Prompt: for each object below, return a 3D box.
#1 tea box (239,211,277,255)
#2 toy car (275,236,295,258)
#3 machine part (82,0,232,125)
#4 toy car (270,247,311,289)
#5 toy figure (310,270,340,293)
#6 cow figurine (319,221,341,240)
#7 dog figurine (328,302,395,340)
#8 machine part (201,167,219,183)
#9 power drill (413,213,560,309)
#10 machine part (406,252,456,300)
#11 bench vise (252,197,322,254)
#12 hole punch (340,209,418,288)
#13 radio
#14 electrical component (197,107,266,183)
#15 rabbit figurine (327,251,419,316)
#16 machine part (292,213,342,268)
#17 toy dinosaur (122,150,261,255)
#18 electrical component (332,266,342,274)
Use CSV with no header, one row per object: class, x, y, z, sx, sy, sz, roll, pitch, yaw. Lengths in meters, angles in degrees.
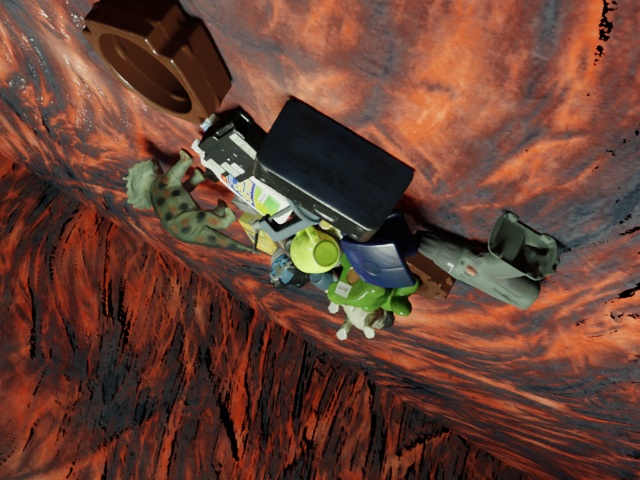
tea box,-0.139,-0.022,1.428,0.098,0.068,0.169,24,162,22
toy car,-0.087,-0.018,1.251,0.202,0.053,0.089,59,179,27
machine part,-0.254,-0.289,0.857,0.201,0.087,0.201,24,163,24
toy car,-0.069,0.056,1.338,0.161,0.109,0.103,-2,-130,-53
toy figure,0.032,0.110,1.346,0.058,0.064,0.154,4,165,35
cow figurine,0.088,-0.009,1.086,0.168,0.068,0.098,25,167,28
dog figurine,0.116,0.154,1.347,0.121,0.172,0.190,3,-170,28
machine part,-0.236,-0.168,1.240,0.084,0.039,0.139,29,162,-12
power drill,0.270,0.029,0.875,0.232,0.086,0.207,31,158,3
machine part,0.196,0.063,1.128,0.179,0.056,0.179,29,163,10
bench vise,-0.015,-0.053,0.975,0.241,0.129,0.223,-26,121,27
hole punch,0.100,0.025,0.907,0.116,0.092,0.142,-17,129,20
radio,0.016,-0.105,0.838,0.230,0.131,0.073,31,161,1
electrical component,-0.158,-0.172,1.007,0.134,0.058,0.114,-18,129,42
rabbit figurine,0.130,0.096,1.111,0.159,0.121,0.170,7,167,45
machine part,-0.003,-0.004,1.237,0.079,0.079,0.243,20,160,33
toy dinosaur,-0.337,-0.073,1.331,0.405,0.192,0.131,52,176,13
electrical component,0.036,0.065,1.413,0.119,0.048,0.074,22,160,23
